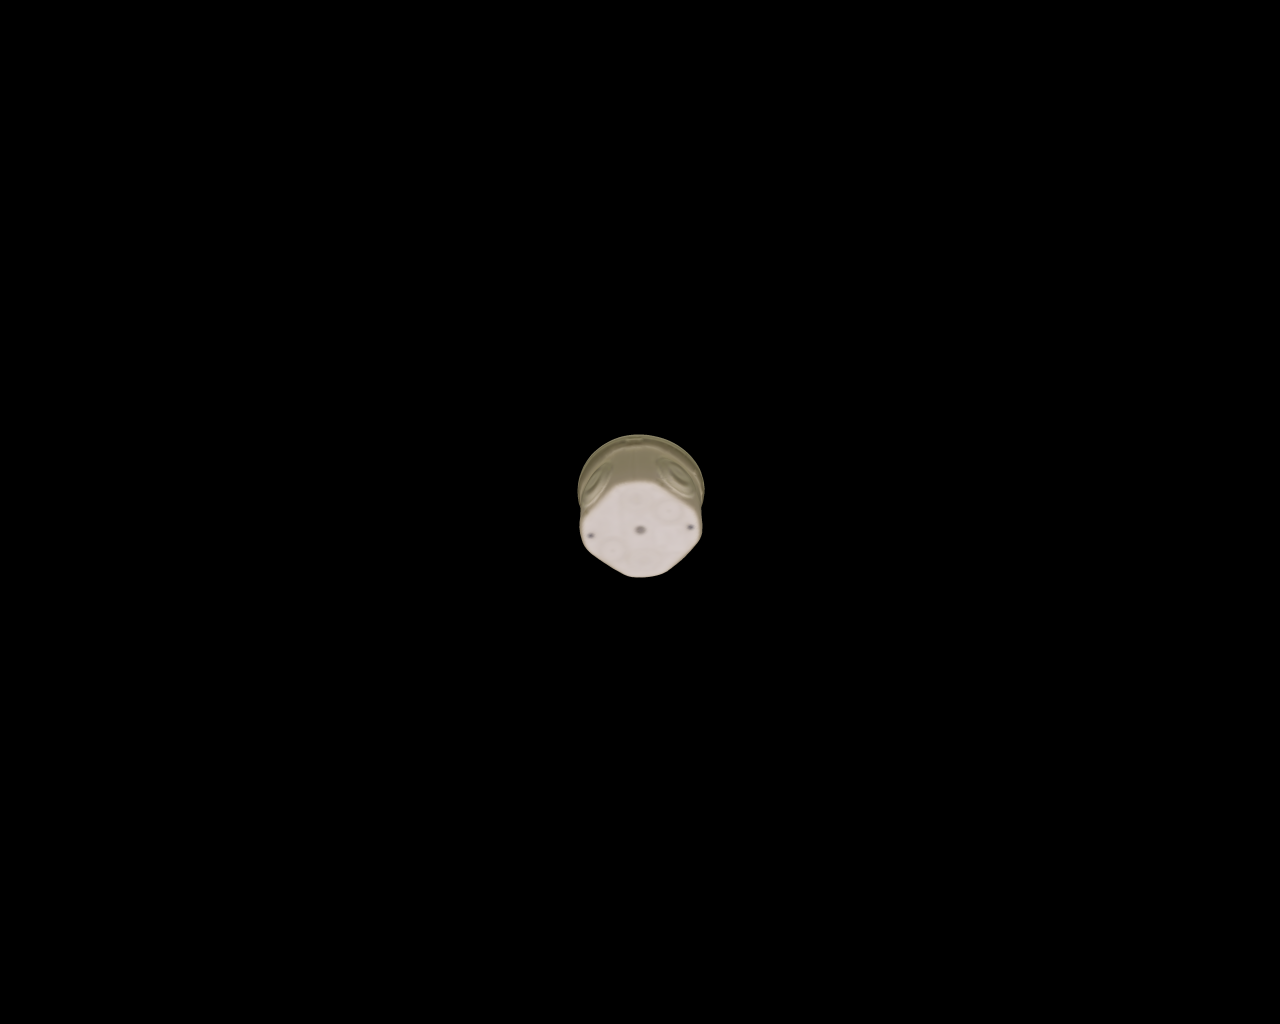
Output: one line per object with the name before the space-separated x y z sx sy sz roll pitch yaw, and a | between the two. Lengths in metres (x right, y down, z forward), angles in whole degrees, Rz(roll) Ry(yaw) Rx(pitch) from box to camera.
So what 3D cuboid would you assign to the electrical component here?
electrical component | 0.001 -0.003 0.650 0.080 0.080 0.051 0 34 0
